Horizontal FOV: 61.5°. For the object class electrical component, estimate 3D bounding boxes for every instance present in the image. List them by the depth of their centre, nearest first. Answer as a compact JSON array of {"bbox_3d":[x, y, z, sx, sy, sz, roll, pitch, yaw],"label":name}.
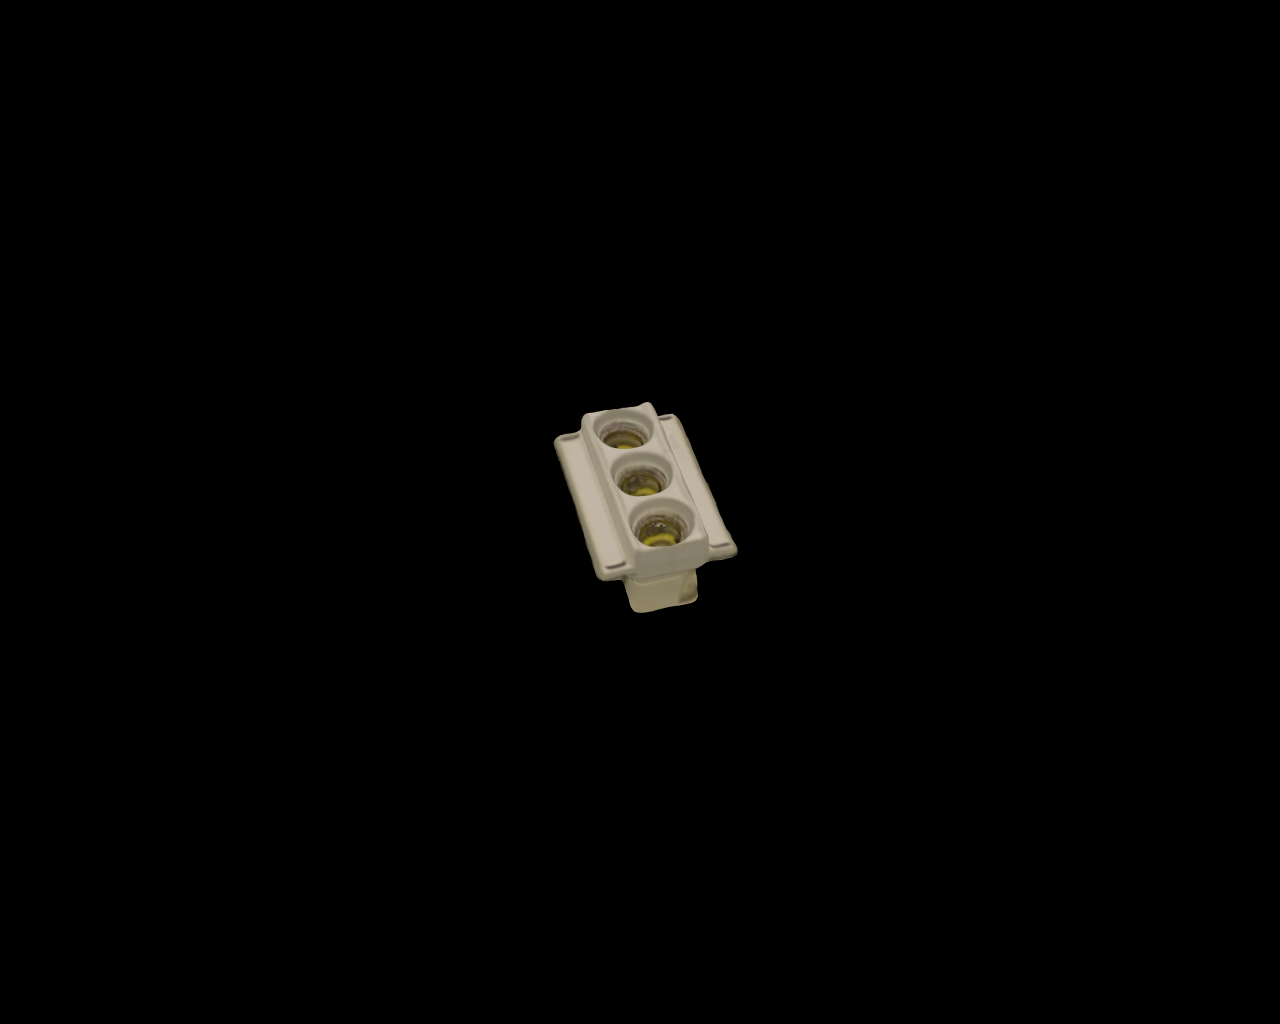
[{"bbox_3d":[0.001,-0.003,0.650,0.079,0.063,0.121,-11,47,-11],"label":"electrical component"}]
